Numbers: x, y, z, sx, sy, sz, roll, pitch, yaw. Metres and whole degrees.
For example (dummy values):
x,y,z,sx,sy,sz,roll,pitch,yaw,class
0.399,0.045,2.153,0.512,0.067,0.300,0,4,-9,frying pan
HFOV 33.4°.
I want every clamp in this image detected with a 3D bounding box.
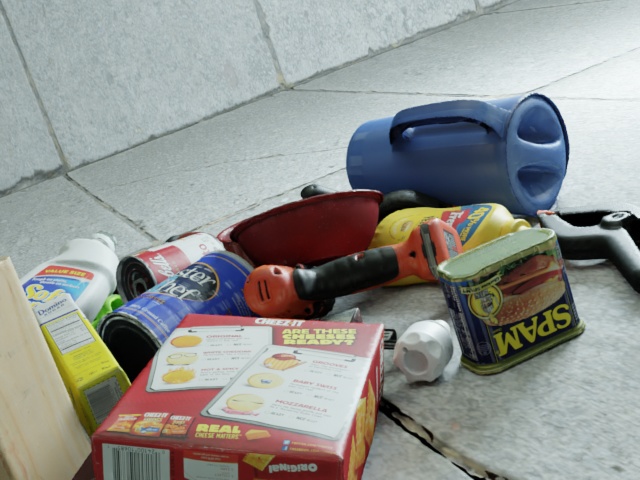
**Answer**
x,y,z,sx,sy,sz,roll,pitch,yaw,class
0.269,-0.001,0.961,0.164,0.036,0.210,-28,21,-34,clamp
0.065,-0.011,1.184,0.171,0.120,0.039,3,48,4,clamp

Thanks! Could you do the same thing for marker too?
x,y,z,sx,sy,sz,roll,pitch,yaw,class
0.043,0.081,0.884,0.121,0.020,0.020,5,7,-19,marker

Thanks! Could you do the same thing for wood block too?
x,y,z,sx,sy,sz,roll,pitch,yaw,class
-0.253,0.128,0.809,0.091,0.206,0.090,-11,16,29,wood block

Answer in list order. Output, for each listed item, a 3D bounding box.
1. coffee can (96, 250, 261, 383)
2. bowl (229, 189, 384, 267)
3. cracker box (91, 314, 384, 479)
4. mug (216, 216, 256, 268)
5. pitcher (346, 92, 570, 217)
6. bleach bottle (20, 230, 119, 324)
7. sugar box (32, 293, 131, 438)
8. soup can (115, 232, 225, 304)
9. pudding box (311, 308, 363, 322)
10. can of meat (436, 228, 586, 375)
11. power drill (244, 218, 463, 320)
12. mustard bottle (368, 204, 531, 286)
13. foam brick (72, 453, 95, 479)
x,y,z,sx,sy,sz,roll,pitch,yaw,class
-0.127,0.084,1.017,0.103,0.103,0.140,-5,20,43,coffee can
-0.007,0.001,1.070,0.162,0.055,0.162,-14,-11,-3,bowl
-0.046,0.125,0.761,0.164,0.072,0.213,3,18,10,cracker box
-0.054,0.020,1.200,0.093,0.081,0.117,-29,17,-33,mug
0.144,-0.097,1.209,0.243,0.149,0.144,0,21,42,pitcher
-0.285,0.072,1.093,0.102,0.068,0.250,16,41,10,bleach bottle
-0.202,0.122,0.931,0.048,0.093,0.176,-24,27,-21,sugar box
-0.152,0.036,1.114,0.069,0.068,0.102,-4,12,45,soup can
-0.011,0.103,0.931,0.090,0.039,0.113,-15,13,16,pudding box
0.150,0.046,0.846,0.102,0.084,0.057,-22,15,-14,can of meat
0.039,0.036,0.992,0.188,0.057,0.184,-17,-8,15,power drill
0.138,0.004,1.059,0.192,0.058,0.096,-3,36,45,mustard bottle
-0.146,0.185,0.775,0.053,0.051,0.078,-16,15,13,foam brick
